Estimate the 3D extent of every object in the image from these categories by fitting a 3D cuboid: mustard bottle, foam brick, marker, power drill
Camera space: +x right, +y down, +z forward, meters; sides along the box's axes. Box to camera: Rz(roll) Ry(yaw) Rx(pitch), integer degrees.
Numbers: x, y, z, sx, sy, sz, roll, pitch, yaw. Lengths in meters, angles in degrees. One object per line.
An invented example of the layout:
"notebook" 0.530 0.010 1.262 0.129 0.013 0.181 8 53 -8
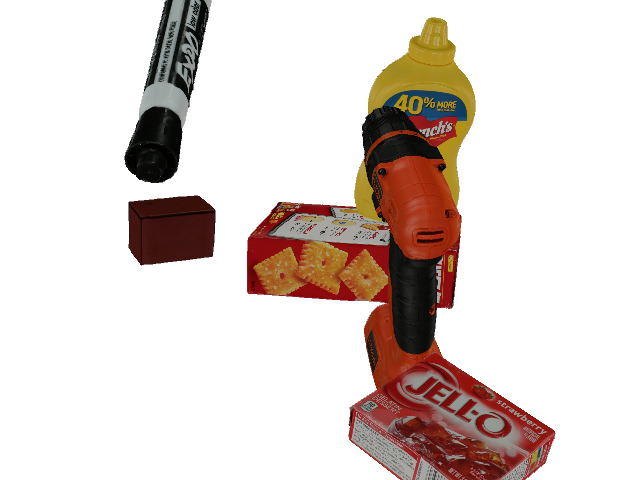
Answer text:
"mustard bottle" 0.089 -0.108 0.967 0.096 0.192 0.058 4 31 -5
"foam brick" -0.151 -0.012 1.078 0.078 0.051 0.053 -7 22 -22
"marker" -0.057 -0.064 0.409 0.020 0.020 0.121 0 43 2
"power drill" 0.061 0.009 0.801 0.057 0.188 0.184 -5 31 -3

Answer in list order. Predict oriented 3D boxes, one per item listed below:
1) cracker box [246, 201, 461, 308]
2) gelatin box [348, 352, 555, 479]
"cracker box" 0.041 0.014 1.149 0.214 0.072 0.164 5 15 8
"gelatin box" 0.071 0.107 0.589 0.073 0.030 0.089 -26 46 -38
